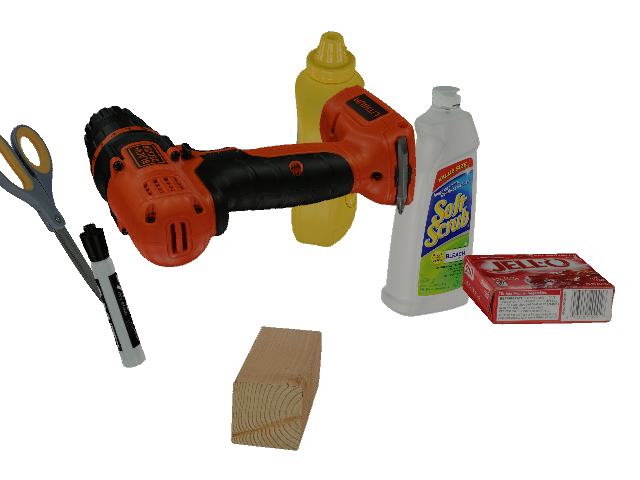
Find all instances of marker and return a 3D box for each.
[{"bbox_3d":[-0.165,0.044,0.846,0.020,0.121,0.020,-13,19,4],"label":"marker"}]

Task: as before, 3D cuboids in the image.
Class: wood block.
[{"bbox_3d":[-0.056,0.196,1.450,0.091,0.090,0.206,5,16,6],"label":"wood block"}]

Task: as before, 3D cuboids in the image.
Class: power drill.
[{"bbox_3d":[-0.048,-0.052,0.672,0.187,0.057,0.185,-13,31,-17],"label":"power drill"}]

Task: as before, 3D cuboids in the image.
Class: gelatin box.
[{"bbox_3d":[0.153,0.033,0.759,0.089,0.030,0.073,0,17,-8],"label":"gelatin box"}]

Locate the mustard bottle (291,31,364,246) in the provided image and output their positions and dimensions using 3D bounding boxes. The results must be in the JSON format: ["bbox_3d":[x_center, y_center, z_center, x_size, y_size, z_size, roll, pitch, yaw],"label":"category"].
[{"bbox_3d":[0.006,-0.094,0.930,0.058,0.192,0.096,11,42,10],"label":"mustard bottle"}]

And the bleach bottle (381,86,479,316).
[{"bbox_3d":[0.125,-0.046,1.192,0.102,0.251,0.068,-9,22,-26],"label":"bleach bottle"}]

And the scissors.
[{"bbox_3d":[-0.267,-0.036,1.078,0.016,0.201,0.096,-25,27,26],"label":"scissors"}]
